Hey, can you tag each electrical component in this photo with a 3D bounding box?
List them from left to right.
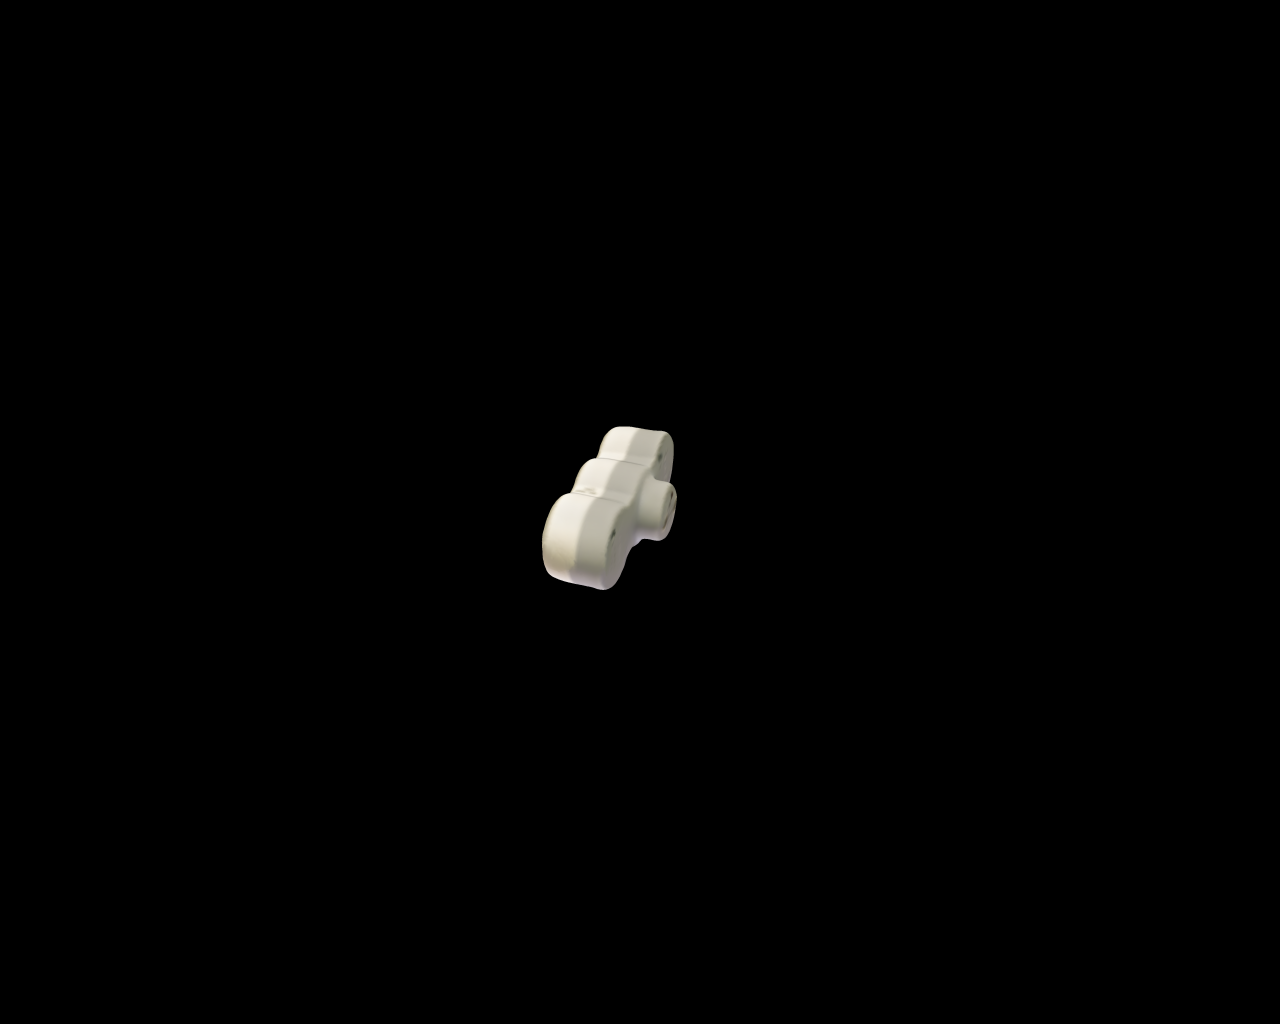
[{"bbox_3d":[0.001,-0.003,0.650,0.074,0.052,0.138,10,35,15],"label":"electrical component"}]
